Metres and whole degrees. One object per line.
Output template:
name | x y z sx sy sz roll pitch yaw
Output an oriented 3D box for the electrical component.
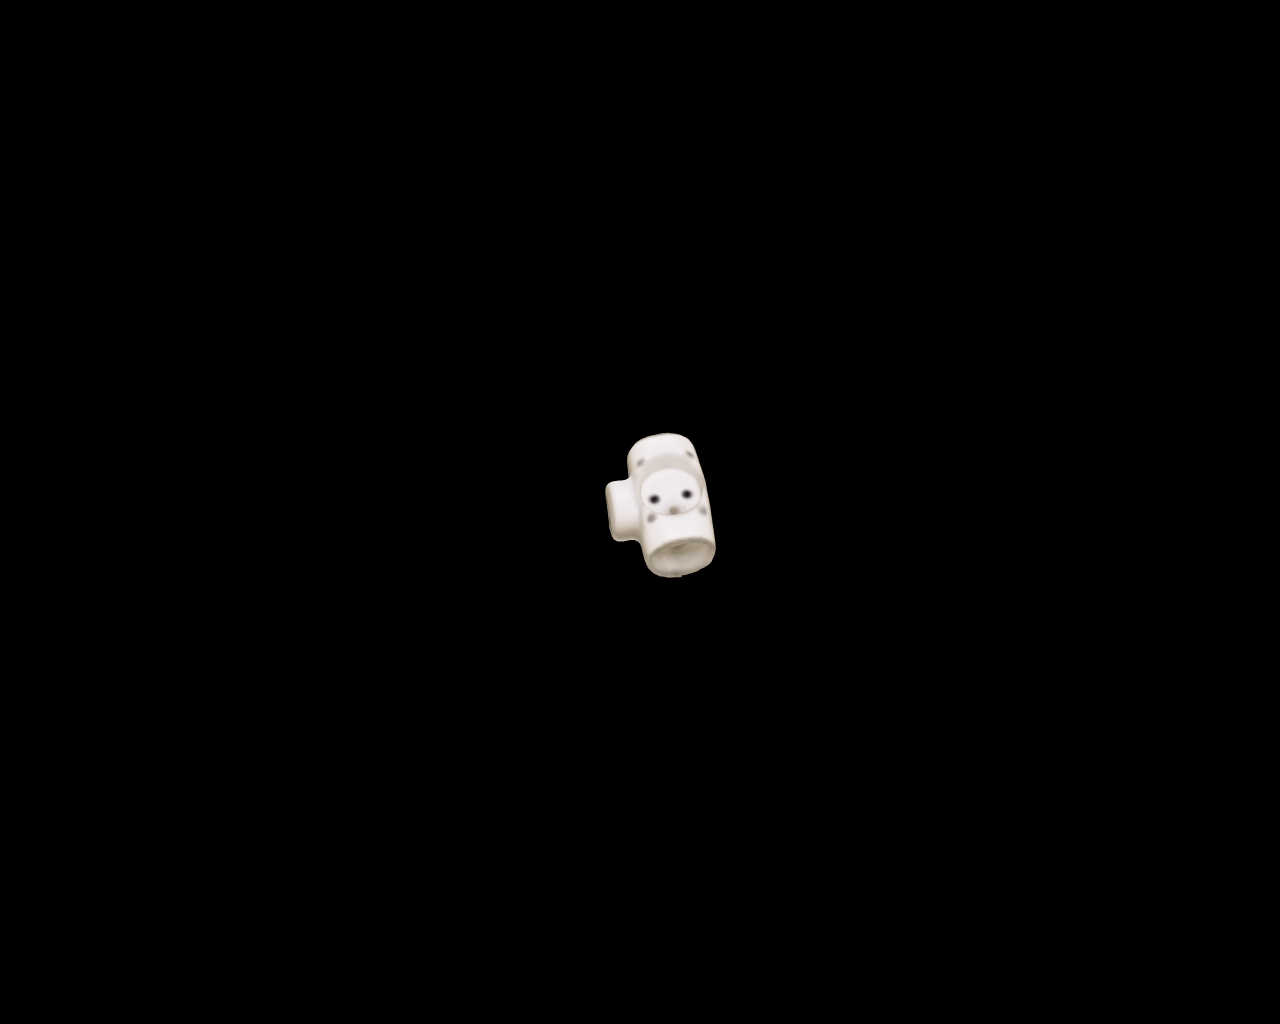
electrical component | 0.001 -0.003 0.650 0.079 0.077 0.044 -7 -32 -5
